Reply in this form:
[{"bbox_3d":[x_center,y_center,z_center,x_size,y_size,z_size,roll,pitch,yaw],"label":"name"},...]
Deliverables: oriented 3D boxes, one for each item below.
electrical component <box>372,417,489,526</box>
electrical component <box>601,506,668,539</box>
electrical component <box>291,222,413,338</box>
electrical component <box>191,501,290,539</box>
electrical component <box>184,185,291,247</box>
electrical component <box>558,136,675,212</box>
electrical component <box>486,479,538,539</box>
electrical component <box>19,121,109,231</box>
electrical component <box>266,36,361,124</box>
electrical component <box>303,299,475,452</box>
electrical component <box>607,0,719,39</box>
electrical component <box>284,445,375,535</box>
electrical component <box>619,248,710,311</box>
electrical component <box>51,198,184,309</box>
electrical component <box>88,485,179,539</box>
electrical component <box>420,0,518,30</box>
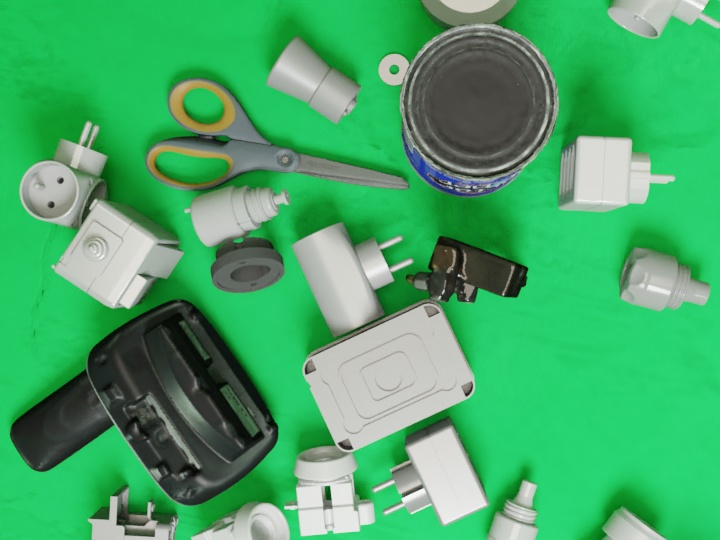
[{"bbox_3d":[0.047,0.157,0.804,0.077,0.047,0.065,-25,89,2],"label":"electrical component"},{"bbox_3d":[0.195,0.210,0.798,0.045,0.045,0.055,36,91,2],"label":"electrical component"},{"bbox_3d":[0.000,0.000,0.808,0.079,0.044,0.077,-25,89,2],"label":"electrical component"},{"bbox_3d":[-0.086,0.199,0.799,0.055,0.066,0.048,-26,88,36],"label":"electrical component"},{"bbox_3d":[-0.091,-0.044,0.808,0.078,0.040,0.040,-16,89,14],"label":"electrical component"},{"bbox_3d":[0.188,-0.067,0.780,0.076,0.083,0.047,3,90,3],"label":"electrical component"},{"bbox_3d":[0.118,0.188,0.807,0.035,0.035,0.061,19,88,2],"label":"electrical component"},{"bbox_3d":[-0.212,-0.072,0.801,0.044,0.077,0.079,21,90,3],"label":"electrical component"},{"bbox_3d":[-0.032,-0.140,0.812,0.065,0.044,0.044,34,91,-3],"label":"electrical component"},{"bbox_3d":[0.022,0.078,0.800,0.113,0.057,0.078,-25,89,2],"label":"electrical component"},{"bbox_3d":[0.237,-0.207,0.798,0.079,0.044,0.077,29,91,2],"label":"electrical component"},{"bbox_3d":[-0.024,0.165,0.808,0.066,0.048,0.055,-5,97,2],"label":"electrical component"},{"bbox_3d":[0.227,0.010,0.798,0.062,0.043,0.043,15,90,1],"label":"electrical component"},{"bbox_3d":[-0.175,-0.010,0.789,0.061,0.096,0.061,33,92,2],"label":"electrical component"},{"bbox_3d":[-0.172,0.208,0.816,0.064,0.042,0.081,3,91,1],"label":"electrical component"},{"bbox_3d":[0.081,-0.215,0.801,0.080,0.051,0.080,0,90,3],"label":"electrical component"}]
